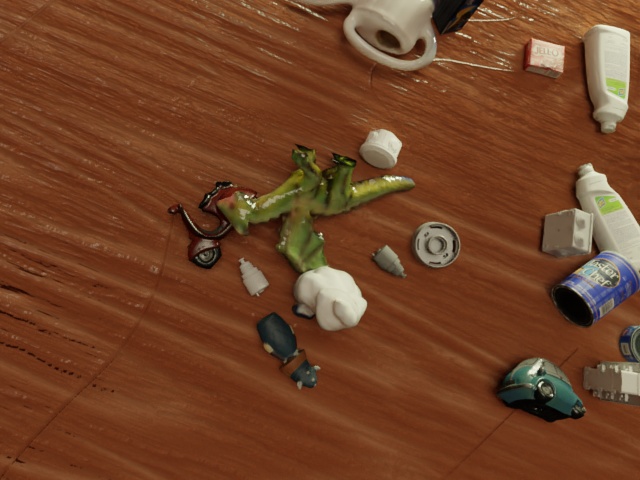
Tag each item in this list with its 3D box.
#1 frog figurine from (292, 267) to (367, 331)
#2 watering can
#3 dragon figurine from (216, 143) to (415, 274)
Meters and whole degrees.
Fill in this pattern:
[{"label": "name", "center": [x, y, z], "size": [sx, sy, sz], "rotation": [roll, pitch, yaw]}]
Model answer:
[{"label": "frog figurine", "center": [0.021, 0.104, 0.944], "size": [0.137, 0.124, 0.157], "rotation": [31, -16, -2]}, {"label": "watering can", "center": [0.119, -0.516, 1.139], "size": [0.347, 0.227, 0.103], "rotation": [32, -17, -1]}, {"label": "dragon figurine", "center": [0.003, -0.051, 1.012], "size": [0.409, 0.241, 0.123], "rotation": [12, 10, -28]}]
